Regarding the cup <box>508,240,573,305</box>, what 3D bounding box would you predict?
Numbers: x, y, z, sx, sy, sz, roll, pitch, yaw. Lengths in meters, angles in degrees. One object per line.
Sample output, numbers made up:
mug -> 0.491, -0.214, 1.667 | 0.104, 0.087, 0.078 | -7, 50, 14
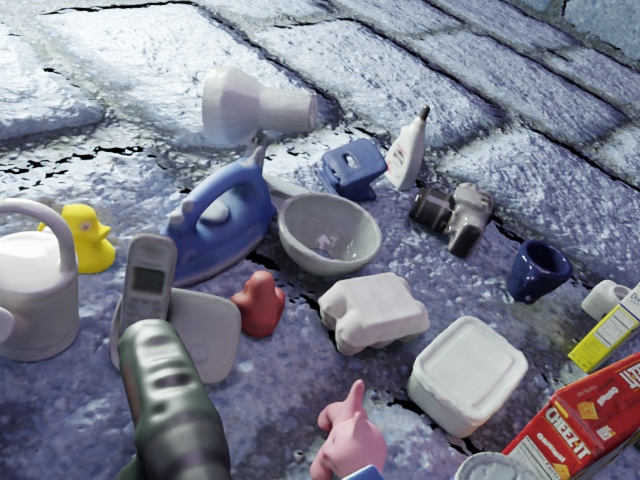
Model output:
cup -> 0.349, 0.067, 0.945 | 0.091, 0.095, 0.118 | 35, 41, 18

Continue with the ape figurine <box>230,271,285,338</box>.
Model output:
ape figurine -> -0.079, 0.078, 0.756 | 0.078, 0.092, 0.076 | 7, 41, -15

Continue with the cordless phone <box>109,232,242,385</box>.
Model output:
cordless phone -> -0.158, 0.077, 0.650 | 0.148, 0.185, 0.094 | 8, 40, -13

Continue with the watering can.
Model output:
watering can -> -0.314, 0.042, 0.618 | 0.101, 0.194, 0.172 | -4, 45, -26

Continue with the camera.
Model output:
camera -> 0.241, -0.059, 1.042 | 0.136, 0.101, 0.143 | 25, 39, 6

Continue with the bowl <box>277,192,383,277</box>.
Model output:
bowl -> 0.008, 0.003, 0.892 | 0.167, 0.075, 0.167 | 12, 40, -10

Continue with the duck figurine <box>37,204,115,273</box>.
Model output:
duck figurine -> -0.324, -0.011, 0.761 | 0.104, 0.086, 0.077 | 20, 39, 1

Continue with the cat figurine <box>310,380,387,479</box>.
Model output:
cat figurine -> 0.037, 0.214, 0.625 | 0.067, 0.118, 0.128 | 15, 39, -6

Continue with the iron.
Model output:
iron -> -0.159, -0.036, 0.815 | 0.118, 0.141, 0.259 | 30, 40, 13

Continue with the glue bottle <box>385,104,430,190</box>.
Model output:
glue bottle -> 0.174, -0.184, 1.101 | 0.037, 0.173, 0.078 | -12, 48, -32

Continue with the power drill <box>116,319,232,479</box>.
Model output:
power drill -> -0.132, 0.195, 0.505 | 0.076, 0.208, 0.229 | -7, 46, -29

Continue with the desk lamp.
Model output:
desk lamp -> -0.095, -0.160, 0.928 | 0.203, 0.213, 0.118 | 19, 39, -1

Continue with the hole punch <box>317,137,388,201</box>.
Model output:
hole punch -> 0.059, -0.129, 1.054 | 0.101, 0.091, 0.108 | -6, 46, -28

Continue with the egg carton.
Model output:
egg carton -> 0.077, 0.103, 0.809 | 0.151, 0.069, 0.107 | -8, 47, -30
